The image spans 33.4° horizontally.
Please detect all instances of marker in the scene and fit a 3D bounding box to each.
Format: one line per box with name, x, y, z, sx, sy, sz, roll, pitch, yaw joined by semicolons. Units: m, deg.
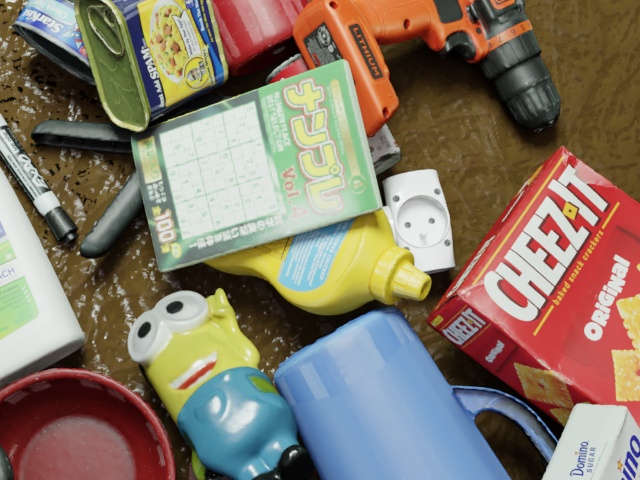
marker;-0.227;-0.049;0.836;0.020;0.020;0.121;-35;85;-5

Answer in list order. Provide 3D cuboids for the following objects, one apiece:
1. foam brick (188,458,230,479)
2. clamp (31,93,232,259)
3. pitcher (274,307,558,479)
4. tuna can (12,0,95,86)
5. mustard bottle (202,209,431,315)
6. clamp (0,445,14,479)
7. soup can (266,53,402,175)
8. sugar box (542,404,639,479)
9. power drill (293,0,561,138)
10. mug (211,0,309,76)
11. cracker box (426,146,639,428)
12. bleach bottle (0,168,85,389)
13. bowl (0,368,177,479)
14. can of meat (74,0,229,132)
foam brick;-0.057;0.186;0.792;0.078;0.051;0.053;2;93;-1
clamp;-0.138;-0.074;0.832;0.171;0.039;0.120;-32;80;-11
pitcher;0.078;0.169;0.767;0.148;0.145;0.243;-22;79;-44
tuna can;-0.189;-0.153;0.816;0.086;0.086;0.033;31;82;2
mustard bottle;-0.005;0.001;0.777;0.192;0.058;0.096;23;83;29
clamp;-0.243;0.201;0.730;0.164;0.036;0.210;0;70;-21
soup can;0.011;-0.093;0.823;0.068;0.068;0.102;-27;85;-4
sugar box;0.211;0.202;0.722;0.176;0.048;0.093;55;52;-29
power drill;0.085;-0.142;0.805;0.187;0.057;0.184;-28;88;-33
mug;-0.062;-0.174;0.827;0.117;0.093;0.081;-28;90;26
cracker box;0.213;0.058;0.783;0.214;0.072;0.164;38;62;3
bleach bottle;-0.277;-0.010;0.810;0.102;0.068;0.251;-29;82;-5
bowl;-0.185;0.176;0.792;0.162;0.055;0.162;0;83;-1
can of meat;-0.121;-0.143;0.781;0.083;0.058;0.102;-33;125;-33
